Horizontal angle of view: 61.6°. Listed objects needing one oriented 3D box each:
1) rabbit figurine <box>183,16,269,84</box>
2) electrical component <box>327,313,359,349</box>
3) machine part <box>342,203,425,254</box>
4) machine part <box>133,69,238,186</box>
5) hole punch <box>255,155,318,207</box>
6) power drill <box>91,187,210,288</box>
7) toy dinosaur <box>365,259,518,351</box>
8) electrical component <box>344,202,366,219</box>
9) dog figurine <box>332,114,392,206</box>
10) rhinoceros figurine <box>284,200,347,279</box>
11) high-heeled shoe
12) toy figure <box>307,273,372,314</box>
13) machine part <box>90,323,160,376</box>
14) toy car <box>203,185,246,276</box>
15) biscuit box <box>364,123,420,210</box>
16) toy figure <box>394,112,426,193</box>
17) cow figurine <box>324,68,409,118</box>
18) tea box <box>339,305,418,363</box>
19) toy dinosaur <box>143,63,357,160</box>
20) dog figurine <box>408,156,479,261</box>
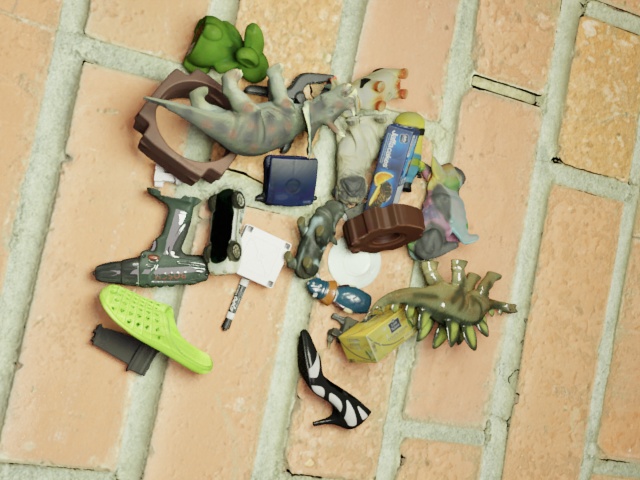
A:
[{"bbox_3d":[-0.174,-0.396,1.124,0.170,0.159,0.121,21,75,-29],"label":"rabbit figurine"},{"bbox_3d":[0.062,0.220,1.229,0.102,0.045,0.078,23,57,-16],"label":"electrical component"},{"bbox_3d":[0.141,-0.021,1.172,0.179,0.179,0.056,-6,70,-14],"label":"machine part"},{"bbox_3d":[-0.257,-0.227,1.096,0.201,0.087,0.201,37,64,-18],"label":"machine part"},{"bbox_3d":[-0.065,-0.130,1.173,0.142,0.092,0.115,-1,94,-18],"label":"hole punch"},{"bbox_3d":[-0.335,-0.002,1.107,0.232,0.086,0.207,9,84,-16],"label":"power drill"},{"bbox_3d":[0.286,0.142,1.199,0.471,0.105,0.198,13,73,-30],"label":"toy dinosaur"},{"bbox_3d":[0.086,-0.058,1.243,0.063,0.021,0.094,-25,96,-13],"label":"electrical component"},{"bbox_3d":[0.102,-0.184,1.214,0.172,0.121,0.190,-13,107,-21],"label":"dog figurine"},{"bbox_3d":[-0.002,-0.004,1.175,0.112,0.073,0.190,44,67,-53],"label":"rhinoceros figurine"},{"bbox_3d":[0.035,0.309,1.204,0.145,0.086,0.248,-10,97,-18],"label":"high-heeled shoe"},{"bbox_3d":[0.040,0.126,1.214,0.154,0.064,0.057,18,123,-9],"label":"toy figure"},{"bbox_3d":[-0.407,0.222,1.110,0.139,0.039,0.084,33,88,-14],"label":"machine part"},{"bbox_3d":[-0.197,-0.023,1.124,0.074,0.056,0.202,-8,66,21],"label":"toy car"},{"bbox_3d":[0.158,-0.152,1.183,0.063,0.059,0.202,21,112,18],"label":"biscuit box"},{"bbox_3d":[0.202,-0.204,1.238,0.082,0.089,0.180,9,86,-22],"label":"toy figure"},{"bbox_3d":[0.096,-0.328,1.194,0.195,0.127,0.085,-36,129,-36],"label":"cow figurine"},{"bbox_3d":[0.137,0.201,1.188,0.169,0.098,0.068,-29,99,-40],"label":"tea box"},{"bbox_3d":[-0.123,-0.232,1.061,0.405,0.131,0.192,-21,89,-25],"label":"toy dinosaur"},{"bbox_3d":[0.265,-0.079,1.249,0.192,0.108,0.219,-21,91,-11],"label":"dog figurine"}]
